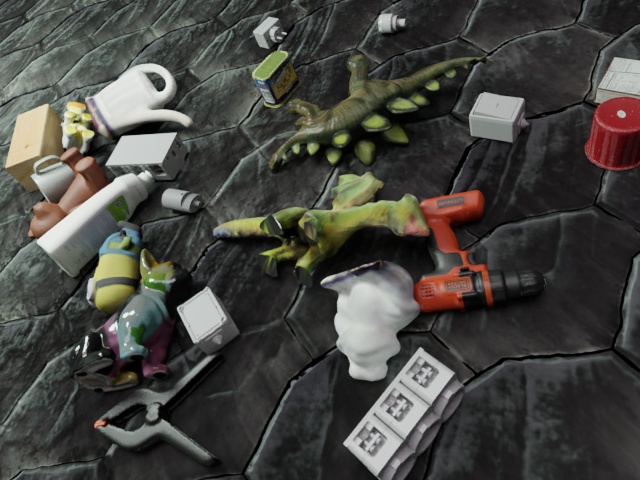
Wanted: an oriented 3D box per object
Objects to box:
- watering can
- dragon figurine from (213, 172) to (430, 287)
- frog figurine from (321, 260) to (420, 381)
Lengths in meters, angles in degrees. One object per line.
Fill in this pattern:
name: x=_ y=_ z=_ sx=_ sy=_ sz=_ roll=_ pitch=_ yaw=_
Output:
watering can: x=-0.441 y=-0.320 z=1.243 sx=0.225 sy=0.354 sz=0.102 roll=-33 pitch=-40 yaw=-5
dragon figurine: x=0.003 y=-0.045 z=0.894 sx=0.246 sy=0.120 sz=0.412 roll=-36 pitch=33 yaw=-32
frog figurine: x=0.081 y=0.114 z=0.743 sx=0.136 sy=0.160 sz=0.123 roll=-20 pitch=-6 yaw=27
